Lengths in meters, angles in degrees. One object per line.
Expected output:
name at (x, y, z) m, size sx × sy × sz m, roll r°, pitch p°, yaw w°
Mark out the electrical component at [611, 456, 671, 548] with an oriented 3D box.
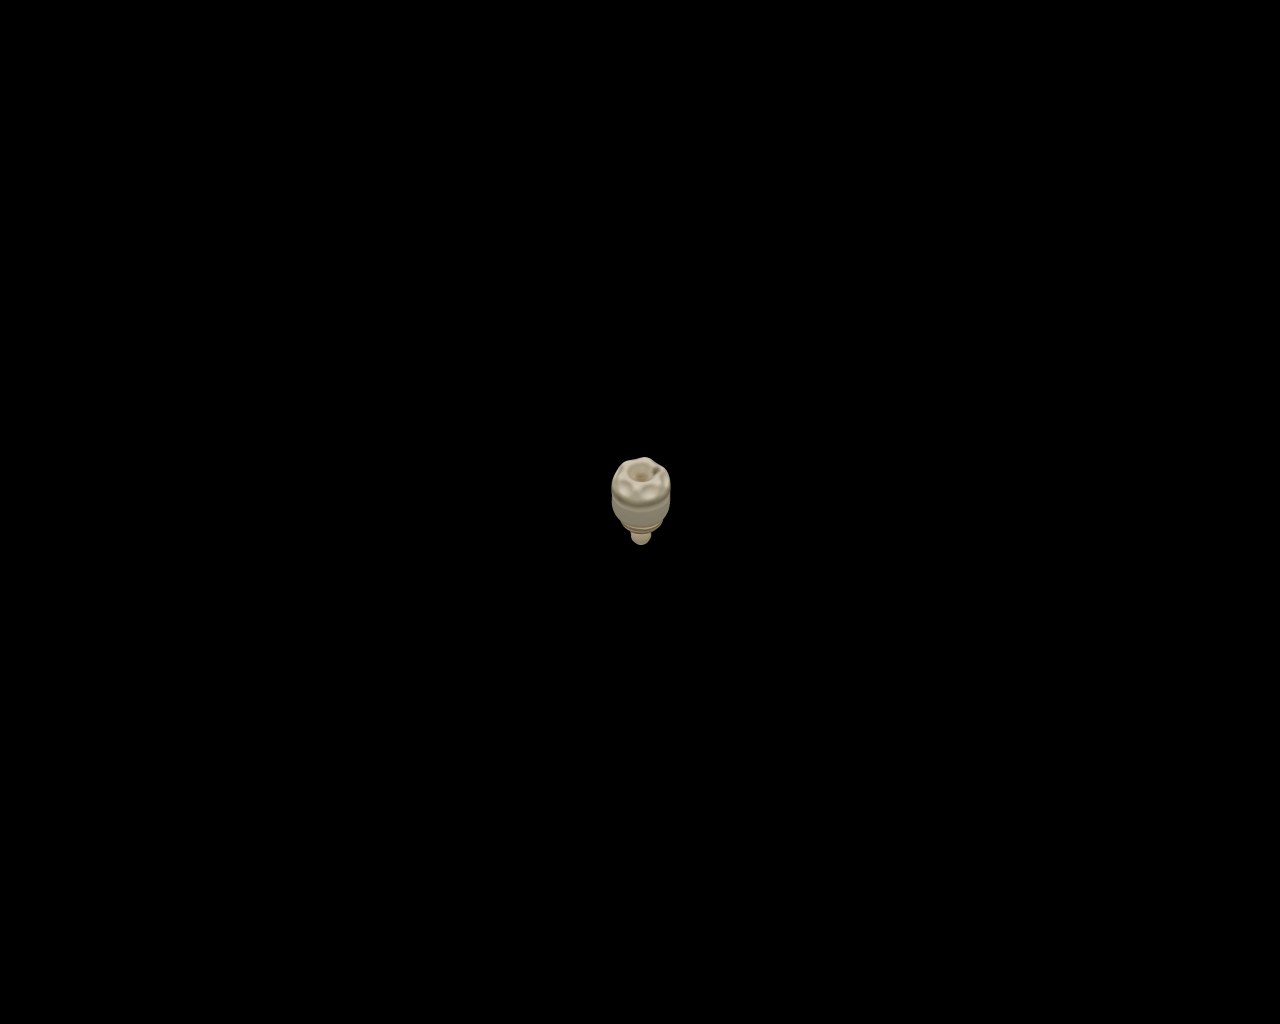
electrical component at (0.001, -0.003, 0.650) m, size 0.035 × 0.035 × 0.061 m, roll 0°, pitch -45°, yaw 0°
